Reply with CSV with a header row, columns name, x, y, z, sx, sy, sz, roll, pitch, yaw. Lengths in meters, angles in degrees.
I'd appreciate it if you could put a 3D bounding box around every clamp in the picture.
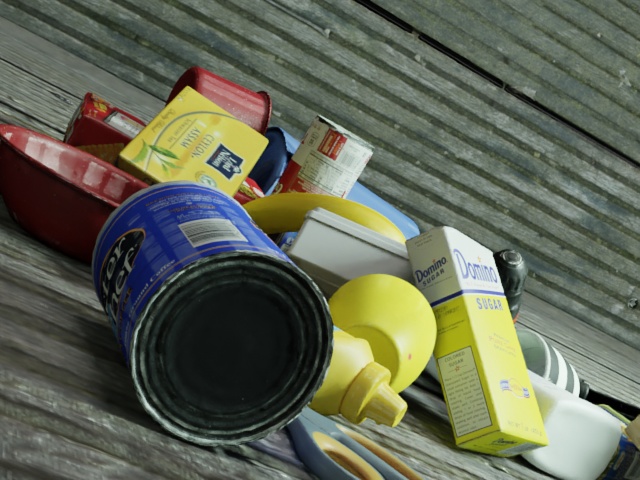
name,x,y,z,sx,sy,sz,roll,pitch,yaw
clamp,0.285,0.172,1.186,0.164,0.036,0.210,25,-4,-24

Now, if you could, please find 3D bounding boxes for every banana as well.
name,x,y,z,sx,sy,sz,roll,pitch,yaw
banana,-0.004,-0.013,0.976,0.198,0.069,0.037,13,40,23

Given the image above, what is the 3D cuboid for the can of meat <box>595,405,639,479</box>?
name,x,y,z,sx,sy,sz,roll,pitch,yaw
can of meat,0.256,0.188,0.987,0.083,0.057,0.102,22,9,-39

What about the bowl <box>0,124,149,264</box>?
name,x,y,z,sx,sy,sz,roll,pitch,yaw
bowl,-0.172,-0.024,0.779,0.162,0.055,0.162,28,6,-3

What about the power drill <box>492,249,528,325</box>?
name,x,y,z,sx,sy,sz,roll,pitch,yaw
power drill,0.114,0.047,1.100,0.188,0.184,0.057,28,49,16

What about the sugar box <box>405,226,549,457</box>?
name,x,y,z,sx,sy,sz,roll,pitch,yaw
sugar box,0.125,0.081,0.856,0.093,0.048,0.176,25,48,-52

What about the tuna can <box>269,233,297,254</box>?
name,x,y,z,sx,sy,sz,roll,pitch,yaw
tuna can,-0.038,-0.013,1.167,0.033,0.086,0.086,25,7,-24

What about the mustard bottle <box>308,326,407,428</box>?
name,x,y,z,sx,sy,sz,roll,pitch,yaw
mustard bottle,-0.026,0.064,0.703,0.192,0.058,0.096,31,-3,20

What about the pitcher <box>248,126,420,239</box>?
name,x,y,z,sx,sy,sz,roll,pitch,yaw
pitcher,-0.001,-0.027,1.339,0.242,0.145,0.149,30,17,-28

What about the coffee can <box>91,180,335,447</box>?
name,x,y,z,sx,sy,sz,roll,pitch,yaw
coffee can,-0.063,0.034,0.576,0.102,0.103,0.140,26,7,-25

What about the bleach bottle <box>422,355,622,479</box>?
name,x,y,z,sx,sy,sz,roll,pitch,yaw
bleach bottle,0.155,0.130,0.985,0.102,0.068,0.251,27,4,-33

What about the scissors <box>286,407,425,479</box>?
name,x,y,z,sx,sy,sz,roll,pitch,yaw
scissors,-0.026,0.099,0.619,0.202,0.016,0.096,30,6,13

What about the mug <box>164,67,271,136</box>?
name,x,y,z,sx,sy,sz,roll,pitch,yaw
mug,-0.110,-0.129,1.082,0.081,0.093,0.117,22,25,-27

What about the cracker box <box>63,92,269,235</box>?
name,x,y,z,sx,sy,sz,roll,pitch,yaw
cracker box,-0.161,-0.064,1.097,0.213,0.072,0.164,28,8,-17

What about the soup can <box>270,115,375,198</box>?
name,x,y,z,sx,sy,sz,roll,pitch,yaw
soup can,0.000,-0.062,1.043,0.068,0.102,0.068,30,8,-5

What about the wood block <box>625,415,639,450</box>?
name,x,y,z,sx,sy,sz,roll,pitch,yaw
wood block,0.361,0.210,0.873,0.090,0.090,0.206,22,26,-48
